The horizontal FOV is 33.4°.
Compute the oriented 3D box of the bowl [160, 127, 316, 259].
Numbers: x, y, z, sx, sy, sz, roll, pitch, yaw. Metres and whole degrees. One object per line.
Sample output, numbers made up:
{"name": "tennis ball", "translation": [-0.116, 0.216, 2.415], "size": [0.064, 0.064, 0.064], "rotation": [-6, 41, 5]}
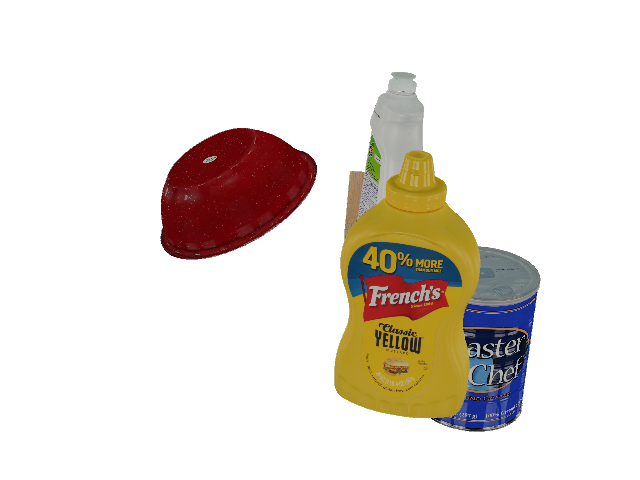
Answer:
{"name": "bowl", "translation": [-0.087, -0.054, 0.975], "size": [0.162, 0.055, 0.162], "rotation": [-22, 31, 13]}

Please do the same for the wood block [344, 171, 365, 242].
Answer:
{"name": "wood block", "translation": [0.084, -0.027, 1.628], "size": [0.091, 0.090, 0.206], "rotation": [3, 25, 2]}

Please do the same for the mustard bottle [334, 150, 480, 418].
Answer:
{"name": "mustard bottle", "translation": [0.062, 0.029, 0.746], "size": [0.096, 0.192, 0.058], "rotation": [9, 26, 14]}

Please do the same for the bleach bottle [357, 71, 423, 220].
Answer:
{"name": "bleach bottle", "translation": [0.084, -0.065, 1.224], "size": [0.068, 0.251, 0.103], "rotation": [-2, 23, -17]}

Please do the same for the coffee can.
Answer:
{"name": "coffee can", "translation": [0.144, 0.090, 0.990], "size": [0.103, 0.140, 0.103], "rotation": [1, 27, -1]}
